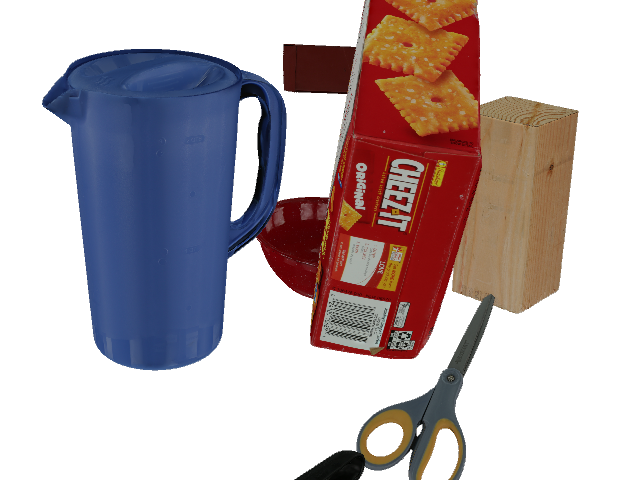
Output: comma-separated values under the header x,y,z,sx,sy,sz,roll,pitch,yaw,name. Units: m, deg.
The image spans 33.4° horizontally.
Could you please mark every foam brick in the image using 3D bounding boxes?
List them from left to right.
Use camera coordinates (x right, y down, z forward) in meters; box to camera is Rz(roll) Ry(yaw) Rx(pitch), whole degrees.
x,y,z,sx,sy,sz,roll,pitch,yaw,name
0.002,-0.187,1.164,0.078,0.051,0.053,0,11,-16,foam brick

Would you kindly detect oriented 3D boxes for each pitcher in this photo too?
x,y,z,sx,sy,sz,roll,pitch,yaw,name
-0.120,-0.025,0.853,0.149,0.243,0.144,12,27,18,pitcher

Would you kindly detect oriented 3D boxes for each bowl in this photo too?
x,y,z,sx,sy,sz,roll,pitch,yaw,name
0.012,0.014,1.015,0.162,0.055,0.162,6,24,-3,bowl

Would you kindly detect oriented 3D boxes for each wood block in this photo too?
x,y,z,sx,sy,sz,roll,pitch,yaw,name
0.208,-0.040,1.147,0.090,0.206,0.090,19,28,37,wood block

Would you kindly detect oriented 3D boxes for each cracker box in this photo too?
x,y,z,sx,sy,sz,roll,pitch,yaw,name
0.048,-0.063,0.626,0.072,0.213,0.164,10,-45,0,cracker box

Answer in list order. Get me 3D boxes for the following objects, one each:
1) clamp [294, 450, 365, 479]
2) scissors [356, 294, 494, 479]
x,y,z,sx,sy,sz,roll,pitch,yaw,name
-0.055,0.189,0.636,0.210,0.036,0.164,-4,29,1,clamp
0.087,0.121,0.881,0.096,0.201,0.016,5,-39,11,scissors
